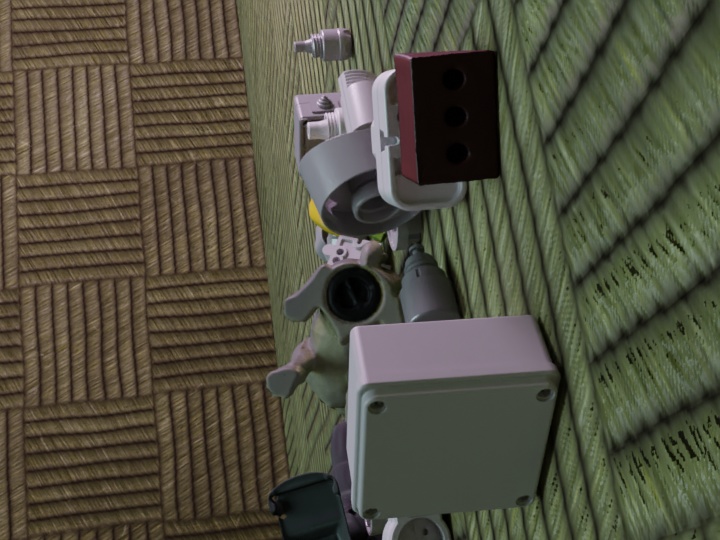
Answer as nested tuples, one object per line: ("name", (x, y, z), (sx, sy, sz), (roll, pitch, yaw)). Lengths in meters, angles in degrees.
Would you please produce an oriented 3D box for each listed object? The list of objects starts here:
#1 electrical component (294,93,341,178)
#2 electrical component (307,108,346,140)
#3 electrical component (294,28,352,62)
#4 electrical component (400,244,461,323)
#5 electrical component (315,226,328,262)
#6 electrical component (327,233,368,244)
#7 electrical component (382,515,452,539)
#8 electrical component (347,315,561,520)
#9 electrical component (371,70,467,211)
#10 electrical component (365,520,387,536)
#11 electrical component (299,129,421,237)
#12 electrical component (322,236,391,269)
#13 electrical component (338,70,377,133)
("electrical component", (-0.042, -0.161, 1.221), (0.061, 0.062, 0.096), (-105, 14, -49))
("electrical component", (-0.022, -0.144, 1.097), (0.043, 0.062, 0.043), (175, 90, -81))
("electrical component", (-0.040, -0.242, 1.159), (0.035, 0.061, 0.035), (175, 90, -82))
("electrical component", (0.049, 0.015, 0.791), (0.040, 0.040, 0.078), (96, 166, -53))
("electrical component", (-0.030, -0.053, 1.267), (0.077, 0.043, 0.079), (128, 137, -78))
("electrical component", (-0.012, -0.014, 1.168), (0.045, 0.045, 0.055), (-146, 51, -79))
("electrical component", (0.045, 0.226, 0.904), (0.073, 0.052, 0.138), (124, 140, -77))
("electrical component", (0.048, 0.084, 0.607), (0.056, 0.109, 0.108), (-101, 10, -49))
("electrical component", (0.039, -0.091, 0.743), (0.059, 0.054, 0.095), (-139, 44, -78))
("electrical component", (0.029, 0.222, 1.025), (0.055, 0.047, 0.055), (175, 90, -82))
("electrical component", (0.006, -0.072, 0.836), (0.099, 0.099, 0.064), (98, 158, -57))
("electrical component", (0.000, 0.000, 1.055), (0.055, 0.066, 0.048), (68, -141, -55))
("electrical component", (0.005, -0.149, 0.975), (0.043, 0.043, 0.081), (97, 165, -55))
